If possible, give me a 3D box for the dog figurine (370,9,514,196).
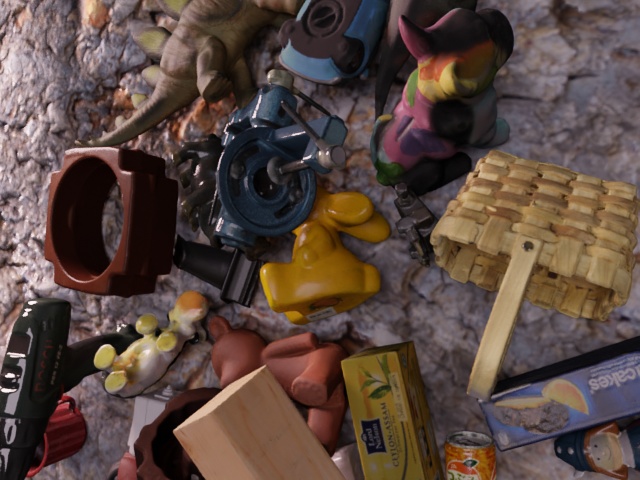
[{"bbox_3d":[0.113,-0.138,0.554,0.191,0.219,0.108,-37,72,15],"label":"dog figurine"}]

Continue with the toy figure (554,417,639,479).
[{"bbox_3d":[0.318,0.208,0.542,0.155,0.057,0.064,-12,44,22],"label":"toy figure"}]

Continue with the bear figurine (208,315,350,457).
[{"bbox_3d":[-0.062,0.166,0.656,0.196,0.132,0.120,6,116,16],"label":"bear figurine"}]

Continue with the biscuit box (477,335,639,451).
[{"bbox_3d":[0.272,0.156,0.558,0.203,0.063,0.059,-25,80,19],"label":"biscuit box"}]

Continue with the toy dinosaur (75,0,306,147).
[{"bbox_3d":[-0.151,-0.260,0.731,0.471,0.105,0.199,-43,65,5],"label":"toy dinosaur"}]

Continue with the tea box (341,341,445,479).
[{"bbox_3d":[0.085,0.207,0.610,0.068,0.098,0.169,-15,80,19],"label":"tea box"}]

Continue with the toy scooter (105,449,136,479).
[{"bbox_3d":[-0.214,0.374,0.732,0.135,0.075,0.183,-15,84,20],"label":"toy scooter"}]

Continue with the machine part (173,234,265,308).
[{"bbox_3d":[-0.145,0.038,0.743,0.139,0.039,0.084,23,101,20],"label":"machine part"}]

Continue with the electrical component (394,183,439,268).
[{"bbox_3d":[0.110,-0.013,0.610,0.045,0.102,0.078,-39,67,2],"label":"electrical component"}]

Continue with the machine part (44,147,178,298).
[{"bbox_3d":[-0.296,-0.026,0.761,0.202,0.087,0.201,5,90,36],"label":"machine part"}]

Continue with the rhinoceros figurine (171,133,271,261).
[{"bbox_3d":[-0.127,-0.054,0.716,0.112,0.073,0.190,-21,65,-13],"label":"rhinoceros figurine"}]

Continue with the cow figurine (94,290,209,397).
[{"bbox_3d":[-0.214,0.144,0.738,0.167,0.098,0.068,-39,64,-13],"label":"cow figurine"}]

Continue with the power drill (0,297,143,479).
[{"bbox_3d":[-0.336,0.193,0.721,0.086,0.207,0.232,-1,84,28],"label":"power drill"}]

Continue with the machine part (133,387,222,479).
[{"bbox_3d":[-0.135,0.263,0.657,0.180,0.179,0.056,20,120,21],"label":"machine part"}]

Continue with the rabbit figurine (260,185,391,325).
[{"bbox_3d":[-0.001,-0.002,0.651,0.162,0.121,0.173,-25,60,16],"label":"rabbit figurine"}]

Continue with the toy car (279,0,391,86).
[{"bbox_3d":[0.030,-0.255,0.654,0.109,0.103,0.161,28,92,24],"label":"toy car"}]

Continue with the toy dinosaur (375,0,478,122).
[{"bbox_3d":[0.141,-0.319,0.568,0.131,0.192,0.404,24,95,23],"label":"toy dinosaur"}]

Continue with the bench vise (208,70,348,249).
[{"bbox_3d":[-0.039,-0.097,0.588,0.241,0.128,0.223,-1,59,58],"label":"bench vise"}]
